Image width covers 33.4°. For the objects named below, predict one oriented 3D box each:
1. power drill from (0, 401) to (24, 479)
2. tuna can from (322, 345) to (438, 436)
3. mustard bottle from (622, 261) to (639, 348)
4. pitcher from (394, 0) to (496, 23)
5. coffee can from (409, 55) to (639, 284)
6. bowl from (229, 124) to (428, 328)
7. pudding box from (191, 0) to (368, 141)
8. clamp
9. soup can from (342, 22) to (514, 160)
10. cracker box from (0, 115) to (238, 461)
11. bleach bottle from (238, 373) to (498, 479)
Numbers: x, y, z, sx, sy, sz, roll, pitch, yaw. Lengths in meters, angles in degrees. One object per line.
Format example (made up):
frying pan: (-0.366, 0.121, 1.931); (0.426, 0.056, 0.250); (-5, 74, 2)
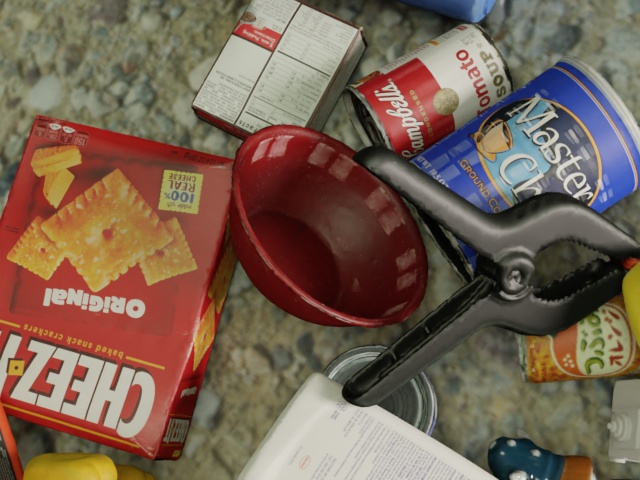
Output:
power drill: (-0.281, 0.190, 0.722); (0.188, 0.057, 0.184); (-23, 84, 26)
tuna can: (0.038, 0.115, 0.736); (0.086, 0.033, 0.086); (-2, 78, 7)
mustard bottle: (0.289, 0.045, 0.675); (0.191, 0.058, 0.096); (-7, 59, -27)
pitcher: (0.019, -0.239, 0.763); (0.243, 0.145, 0.149); (22, 90, 9)
coffee can: (0.136, -0.043, 0.721); (0.140, 0.103, 0.103); (-33, 76, 0)
bowl: (-0.005, 0.001, 0.728); (0.055, 0.161, 0.162); (-43, 72, 38)
pudding box: (-0.030, -0.123, 0.794); (0.090, 0.039, 0.113); (27, 85, 12)
clamp: (0.108, 0.009, 0.655); (0.209, 0.036, 0.164); (-11, 114, -15)
soup can: (0.076, -0.101, 0.754); (0.102, 0.068, 0.068); (-30, 76, -8)
cracker box: (-0.152, 0.031, 0.760); (0.164, 0.072, 0.213); (14, 81, 11)
bleach bottle: (0.077, 0.186, 0.654); (0.251, 0.068, 0.102); (30, 66, 14)
